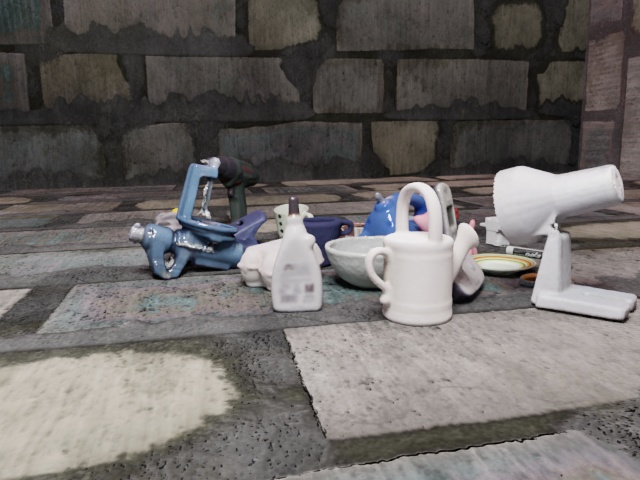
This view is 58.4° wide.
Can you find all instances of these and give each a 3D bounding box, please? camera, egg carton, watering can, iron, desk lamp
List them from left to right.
[{"bbox_3d":[-0.283,-0.008,1.215,0.137,0.101,0.143,-4,11,-13],"label":"camera"},{"bbox_3d":[-0.067,0.042,1.022,0.107,0.069,0.151,7,13,34],"label":"egg carton"},{"bbox_3d":[0.193,-0.044,1.257,0.118,0.141,0.259,9,15,41],"label":"iron"},{"bbox_3d":[0.145,0.014,0.820,0.100,0.194,0.173,10,15,44],"label":"watering can"},{"bbox_3d":[0.365,-0.007,0.860,0.202,0.213,0.118,7,14,36],"label":"desk lamp"}]

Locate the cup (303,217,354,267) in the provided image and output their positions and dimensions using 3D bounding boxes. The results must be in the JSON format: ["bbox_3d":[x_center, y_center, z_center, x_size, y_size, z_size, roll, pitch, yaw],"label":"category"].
[{"bbox_3d":[0.011,0.004,1.146,0.118,0.095,0.091,-4,11,-15],"label":"cup"}]

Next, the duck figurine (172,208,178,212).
[{"bbox_3d":[-0.342,-0.037,1.411,0.077,0.086,0.105,2,11,14],"label":"duck figurine"}]

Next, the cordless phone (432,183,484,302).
[{"bbox_3d":[0.213,-0.003,0.926,0.094,0.185,0.148,4,12,24],"label":"cordless phone"}]

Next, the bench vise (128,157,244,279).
[{"bbox_3d":[-0.243,-0.042,1.072,0.208,0.220,0.121,-11,15,-43],"label":"bench vise"}]

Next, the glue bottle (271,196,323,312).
[{"bbox_3d":[-0.036,0.021,0.855,0.078,0.173,0.037,-1,11,-2],"label":"glue bottle"}]

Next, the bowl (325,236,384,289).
[{"bbox_3d":[0.091,0.042,0.995,0.167,0.075,0.167,-1,11,0],"label":"bowl"}]

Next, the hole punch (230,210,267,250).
[{"bbox_3d":[-0.170,-0.018,1.286,0.101,0.091,0.108,-5,12,-19],"label":"hole punch"}]

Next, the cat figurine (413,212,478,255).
[{"bbox_3d":[0.261,-0.020,1.190,0.127,0.118,0.067,4,12,25],"label":"cat figurine"}]

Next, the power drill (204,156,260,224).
[{"bbox_3d":[-0.224,-0.114,1.478,0.075,0.208,0.230,3,12,19],"label":"power drill"}]

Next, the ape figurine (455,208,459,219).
[{"bbox_3d":[0.349,-0.088,1.609,0.077,0.092,0.076,4,12,24],"label":"ape figurine"}]
